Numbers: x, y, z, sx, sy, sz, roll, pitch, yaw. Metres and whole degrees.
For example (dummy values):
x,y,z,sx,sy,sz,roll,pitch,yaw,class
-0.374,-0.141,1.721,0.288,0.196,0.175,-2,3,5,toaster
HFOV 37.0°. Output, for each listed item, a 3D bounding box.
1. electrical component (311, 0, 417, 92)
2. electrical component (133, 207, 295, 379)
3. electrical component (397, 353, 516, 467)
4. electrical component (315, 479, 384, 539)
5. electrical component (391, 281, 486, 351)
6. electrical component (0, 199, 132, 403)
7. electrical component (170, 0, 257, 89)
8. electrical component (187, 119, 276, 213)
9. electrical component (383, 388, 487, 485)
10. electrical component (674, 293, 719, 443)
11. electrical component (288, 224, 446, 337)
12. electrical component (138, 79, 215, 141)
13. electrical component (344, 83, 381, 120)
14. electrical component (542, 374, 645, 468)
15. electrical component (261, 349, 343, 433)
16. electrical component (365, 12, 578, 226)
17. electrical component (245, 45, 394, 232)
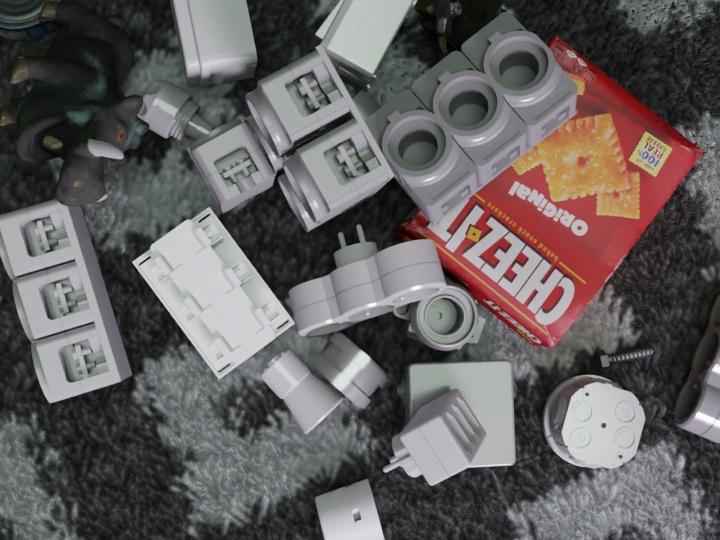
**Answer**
x,y,z,sx,sy,sz,roll,pitch,yaw,class
0.004,-0.210,0.913,0.061,0.062,0.096,29,85,-4,electrical component
-0.121,0.019,0.889,0.079,0.063,0.121,-36,92,-6,electrical component
0.082,0.121,0.915,0.100,0.048,0.099,-2,88,-6,electrical component
-0.009,0.208,0.899,0.047,0.055,0.055,-15,89,-3,electrical component
0.069,0.039,0.912,0.078,0.057,0.058,21,86,-5,electrical component
-0.239,0.025,0.863,0.062,0.089,0.150,-17,90,-7,electrical component
-0.125,-0.214,0.891,0.057,0.078,0.113,-11,89,-9,electrical component
-0.106,-0.086,0.882,0.050,0.089,0.055,-30,91,-7,electrical component
0.052,0.140,0.856,0.077,0.066,0.047,-32,92,23,electrical component
0.336,0.086,0.942,0.074,0.052,0.138,23,86,-5,electrical component
0.000,0.000,0.884,0.138,0.052,0.073,-22,75,29,electrical component
-0.153,-0.129,0.902,0.062,0.043,0.043,31,85,-5,electrical component
-0.005,-0.132,0.918,0.081,0.043,0.043,44,84,-3,electrical component
0.202,0.131,0.926,0.080,0.051,0.080,0,88,-6,electrical component
-0.052,0.099,0.906,0.044,0.044,0.065,-43,88,-6,electrical component
0.088,-0.121,0.856,0.150,0.061,0.089,-38,74,-1,electrical component
-0.037,-0.094,0.841,0.060,0.186,0.105,-29,91,-7,electrical component
